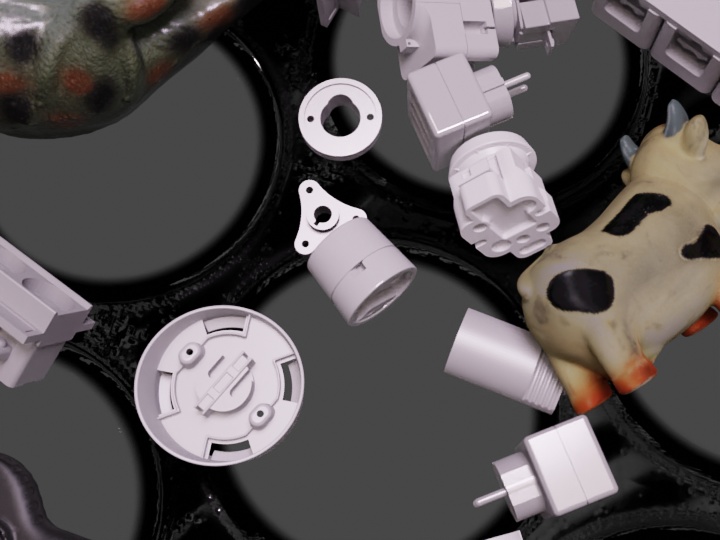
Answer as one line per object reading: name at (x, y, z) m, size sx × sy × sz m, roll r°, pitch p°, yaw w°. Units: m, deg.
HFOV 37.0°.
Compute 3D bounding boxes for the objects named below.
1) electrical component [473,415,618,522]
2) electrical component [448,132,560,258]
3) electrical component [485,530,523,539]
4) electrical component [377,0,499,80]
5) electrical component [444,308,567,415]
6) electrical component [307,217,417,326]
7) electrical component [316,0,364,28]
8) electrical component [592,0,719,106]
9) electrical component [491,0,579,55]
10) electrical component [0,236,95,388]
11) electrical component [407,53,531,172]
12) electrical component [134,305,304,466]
electrical component at (0.103, 0.124, 0.634) m, size 0.077 × 0.065 × 0.047 m, roll -21°, pitch 75°, yaw -3°
electrical component at (0.088, -0.050, 0.679) m, size 0.058 × 0.078 × 0.057 m, roll -28°, pitch 54°, yaw 24°
electrical component at (0.074, 0.182, 0.608) m, size 0.050 × 0.089 × 0.055 m, roll -16°, pitch 75°, yaw -1°
electrical component at (0.048, -0.174, 0.708) m, size 0.056 × 0.050 × 0.089 m, roll -5°, pitch 80°, yaw -25°
electrical component at (0.097, 0.058, 0.663) m, size 0.081 × 0.043 × 0.043 m, roll 21°, pitch 78°, yaw 8°
electrical component at (0.000, 0.000, 0.678) m, size 0.055 × 0.055 × 0.047 m, roll -38°, pitch 73°, yaw -7°
electrical component at (-0.018, -0.215, 0.741) m, size 0.064 × 0.042 × 0.081 m, roll 28°, pitch 78°, yaw 11°
electrical component at (0.240, -0.169, 0.704) m, size 0.150 × 0.061 × 0.089 m, roll 40°, pitch 80°, yaw 12°
electrical component at (0.111, -0.175, 0.722) m, size 0.055 × 0.048 × 0.066 m, roll -10°, pitch 75°, yaw -7°
electrical component at (-0.241, 0.016, 0.680) m, size 0.121 × 0.079 × 0.063 m, roll 35°, pitch 102°, yaw 11°
electrical component at (0.074, -0.108, 0.695) m, size 0.077 × 0.065 × 0.047 m, roll -23°, pitch 75°, yaw -3°
electrical component at (-0.082, 0.072, 0.658) m, size 0.099 × 0.064 × 0.099 m, roll -1°, pitch 76°, yaw 3°
